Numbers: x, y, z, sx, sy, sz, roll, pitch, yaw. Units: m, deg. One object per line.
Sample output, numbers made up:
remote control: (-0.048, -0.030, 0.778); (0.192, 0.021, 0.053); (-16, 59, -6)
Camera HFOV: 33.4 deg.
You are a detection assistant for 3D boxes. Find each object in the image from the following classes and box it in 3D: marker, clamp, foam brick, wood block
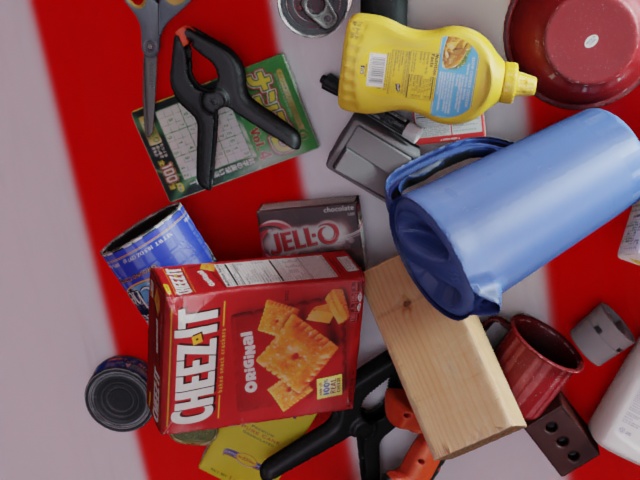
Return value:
marker: (0.052, -0.138, 1.107); (0.121, 0.020, 0.020); (32, 109, 12)
clamp: (-0.112, -0.138, 1.112); (0.120, 0.039, 0.171); (-33, 98, 9)
clamp: (0.050, 0.216, 1.218); (0.164, 0.036, 0.210); (31, 100, -31)
foam brick: (0.270, 0.216, 1.201); (0.053, 0.051, 0.078); (-36, 102, 15)
wood block: (0.127, 0.116, 1.112); (0.091, 0.090, 0.206); (-26, 73, 14)

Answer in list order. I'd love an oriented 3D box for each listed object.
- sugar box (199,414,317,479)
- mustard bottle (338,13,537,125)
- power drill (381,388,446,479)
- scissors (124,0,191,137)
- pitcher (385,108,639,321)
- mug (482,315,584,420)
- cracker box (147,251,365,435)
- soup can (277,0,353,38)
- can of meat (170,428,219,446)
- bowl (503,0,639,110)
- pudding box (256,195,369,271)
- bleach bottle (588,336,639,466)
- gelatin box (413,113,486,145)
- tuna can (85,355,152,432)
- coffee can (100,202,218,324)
sugar box: (-0.061, 0.206, 1.232); (0.093, 0.048, 0.176); (26, 110, -4)
mustard bottle: (0.117, -0.164, 1.054); (0.191, 0.058, 0.096); (8, 109, 4)
power drill: (0.079, 0.259, 1.199); (0.184, 0.057, 0.188); (9, 112, -32)
scissors: (-0.159, -0.214, 1.114); (0.096, 0.016, 0.202); (-10, 104, 6)
pitcher: (0.192, -0.041, 1.051); (0.242, 0.145, 0.149); (-29, 99, -17)
mug: (0.217, 0.134, 1.167); (0.117, 0.093, 0.082); (41, 114, 21)
cracker box: (-0.065, 0.105, 1.098); (0.213, 0.072, 0.164); (-5, 116, -21)
soup can: (-0.002, -0.239, 1.050); (0.068, 0.102, 0.068); (2, 108, 5)
can of meat: (-0.135, 0.166, 1.205); (0.057, 0.084, 0.102); (4, 109, 4)
bowl: (0.266, -0.204, 1.062); (0.162, 0.055, 0.162); (2, 109, 5)
pudding box: (-0.008, 0.002, 1.163); (0.113, 0.039, 0.090); (-6, 108, 7)
bleach bottle: (0.394, 0.126, 1.156); (0.102, 0.068, 0.251); (24, 106, -8)
gelatin box: (0.131, -0.147, 1.106); (0.073, 0.030, 0.089); (-6, 107, 9)
tuna can: (-0.230, 0.180, 1.245); (0.086, 0.033, 0.086); (2, 109, 4)
coffee can: (-0.157, 0.044, 1.157); (0.103, 0.102, 0.140); (-28, 103, 13)
